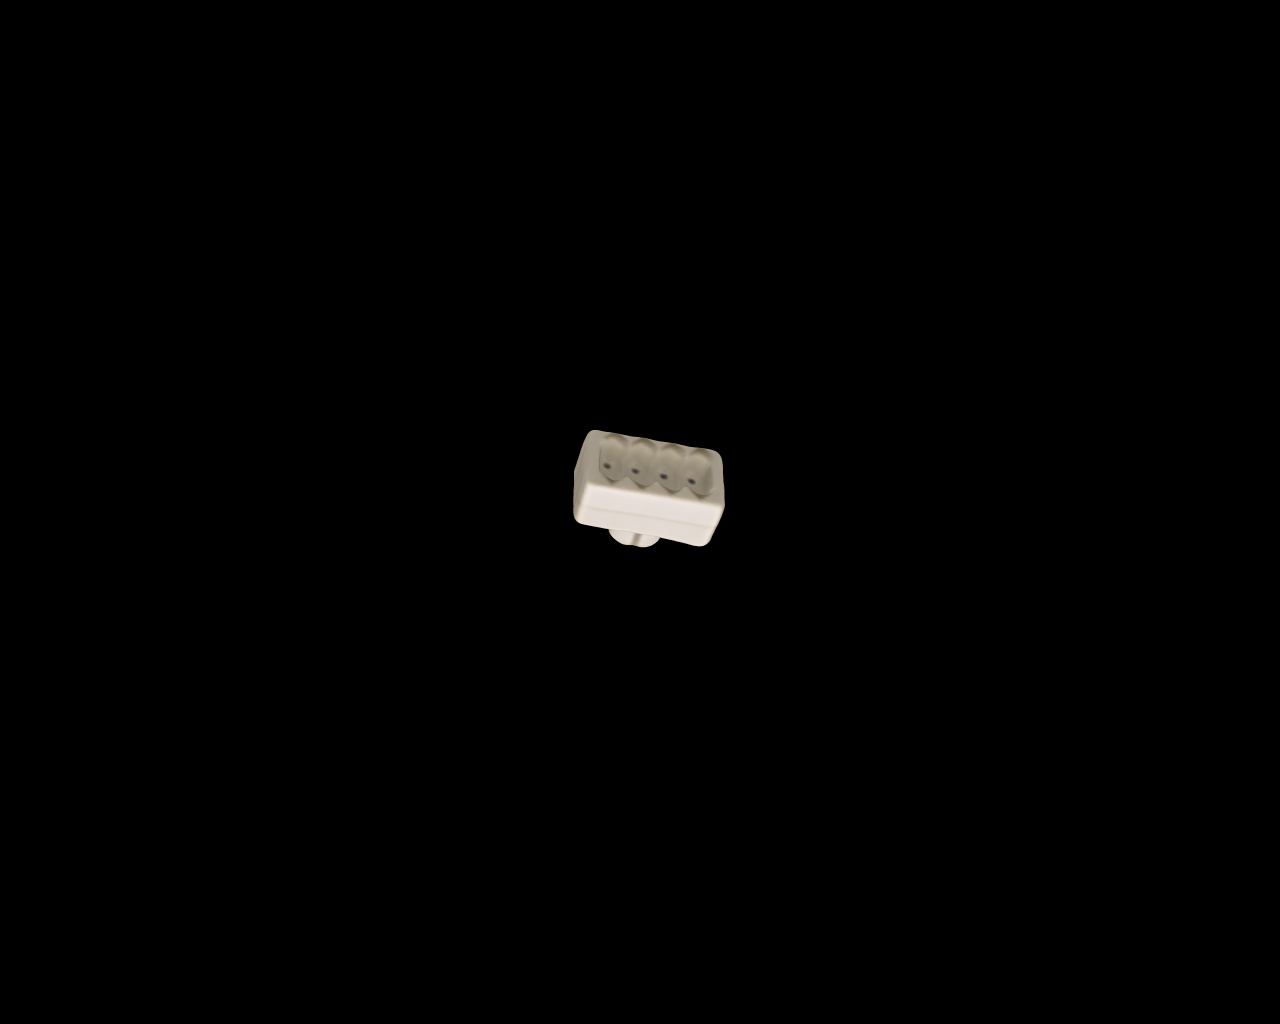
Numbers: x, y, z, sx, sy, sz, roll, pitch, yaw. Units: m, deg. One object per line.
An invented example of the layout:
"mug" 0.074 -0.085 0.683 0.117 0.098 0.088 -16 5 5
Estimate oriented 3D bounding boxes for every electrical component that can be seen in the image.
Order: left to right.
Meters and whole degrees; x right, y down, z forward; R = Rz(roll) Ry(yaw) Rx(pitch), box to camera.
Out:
"electrical component" 0.001 -0.003 0.650 0.083 0.047 0.075 10 -43 -11
